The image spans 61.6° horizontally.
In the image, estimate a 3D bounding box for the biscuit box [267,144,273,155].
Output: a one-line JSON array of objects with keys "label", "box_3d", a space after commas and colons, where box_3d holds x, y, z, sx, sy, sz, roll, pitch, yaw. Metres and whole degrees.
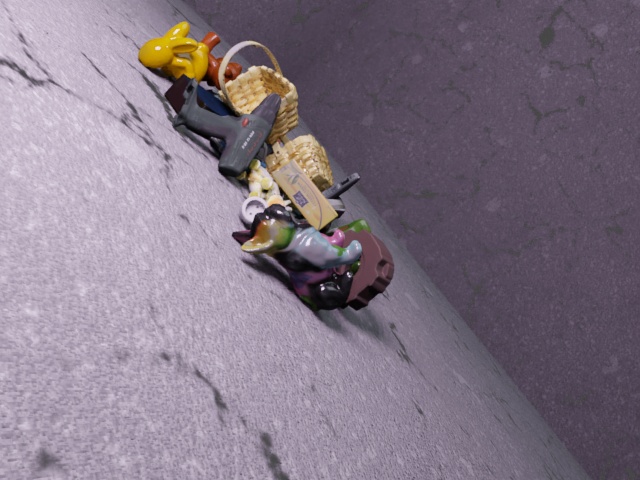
[{"label": "biscuit box", "box_3d": [-0.139, -0.235, 1.609, 0.202, 0.059, 0.063, 47, 11, -11]}]

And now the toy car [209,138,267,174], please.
[{"label": "toy car", "box_3d": [-0.184, -0.221, 1.297, 0.161, 0.103, 0.109, 36, 16, -54]}]

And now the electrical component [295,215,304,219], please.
[{"label": "electrical component", "box_3d": [-0.025, -0.057, 1.443, 0.102, 0.078, 0.045, -21, 94, -72]}]

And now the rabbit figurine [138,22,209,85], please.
[{"label": "rabbit figurine", "box_3d": [-0.363, -0.453, 1.340, 0.173, 0.162, 0.122, -1, 61, -52]}]

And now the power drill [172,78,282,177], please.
[{"label": "power drill", "box_3d": [-0.206, -0.269, 1.183, 0.207, 0.232, 0.086, 28, -19, -29]}]

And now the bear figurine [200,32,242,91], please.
[{"label": "bear figurine", "box_3d": [-0.265, -0.466, 1.451, 0.196, 0.132, 0.120, 27, -28, 34]}]

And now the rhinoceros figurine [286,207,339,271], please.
[{"label": "rhinoceros figurine", "box_3d": [-0.041, 0.011, 1.139, 0.190, 0.073, 0.112, 53, 14, 16]}]

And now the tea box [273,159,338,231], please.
[{"label": "tea box", "box_3d": [-0.032, -0.103, 1.277, 0.169, 0.068, 0.098, 53, 2, -1]}]

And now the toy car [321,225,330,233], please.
[{"label": "toy car", "box_3d": [-0.012, -0.089, 1.574, 0.202, 0.053, 0.089, -115, -166, -57]}]

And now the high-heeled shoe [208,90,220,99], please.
[{"label": "high-heeled shoe", "box_3d": [-0.244, -0.351, 1.560, 0.248, 0.086, 0.145, 35, 19, -30]}]

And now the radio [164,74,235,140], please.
[{"label": "radio", "box_3d": [-0.272, -0.307, 1.328, 0.131, 0.073, 0.229, 52, 10, 19]}]

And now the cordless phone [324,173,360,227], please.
[{"label": "cordless phone", "box_3d": [0.066, -0.142, 1.757, 0.088, 0.184, 0.147, 49, 10, -23]}]

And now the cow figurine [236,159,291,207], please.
[{"label": "cow figurine", "box_3d": [-0.121, -0.103, 1.242, 0.167, 0.068, 0.098, 56, 8, 30]}]

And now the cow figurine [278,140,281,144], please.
[{"label": "cow figurine", "box_3d": [-0.191, -0.356, 1.761, 0.127, 0.085, 0.195, 49, 12, -30]}]

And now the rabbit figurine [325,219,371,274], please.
[{"label": "rabbit figurine", "box_3d": [0.086, 0.049, 1.376, 0.159, 0.121, 0.170, -55, 124, -70]}]

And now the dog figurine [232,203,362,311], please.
[{"label": "dog figurine", "box_3d": [-0.051, 0.034, 0.970, 0.219, 0.191, 0.109, 7, 20, -23]}]

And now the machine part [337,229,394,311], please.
[{"label": "machine part", "box_3d": [0.073, 0.061, 1.165, 0.056, 0.179, 0.179, 33, 19, -45]}]
